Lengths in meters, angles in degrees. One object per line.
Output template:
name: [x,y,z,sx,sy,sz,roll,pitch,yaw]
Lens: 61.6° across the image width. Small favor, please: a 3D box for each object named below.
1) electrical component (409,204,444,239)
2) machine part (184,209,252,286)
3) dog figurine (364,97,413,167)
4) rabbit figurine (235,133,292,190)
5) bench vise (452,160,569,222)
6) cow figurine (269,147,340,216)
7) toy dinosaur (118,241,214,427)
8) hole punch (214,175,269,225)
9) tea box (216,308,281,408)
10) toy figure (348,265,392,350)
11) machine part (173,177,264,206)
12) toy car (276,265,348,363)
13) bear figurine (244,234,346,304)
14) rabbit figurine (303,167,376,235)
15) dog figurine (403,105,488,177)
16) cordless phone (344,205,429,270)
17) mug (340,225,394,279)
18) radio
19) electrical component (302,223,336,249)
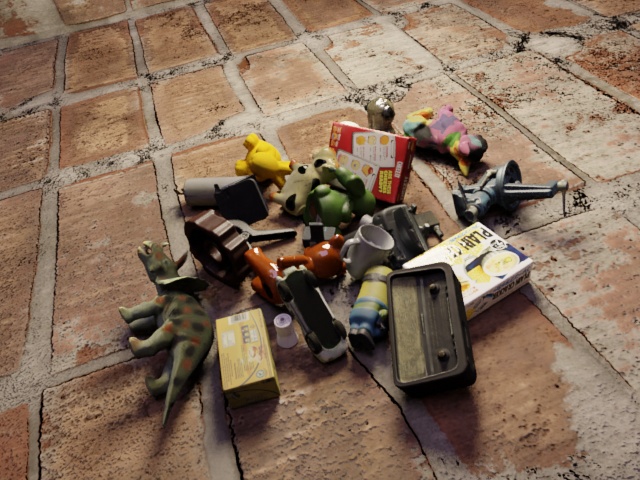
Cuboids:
electrical component: [0.239,-0.042,1.261,0.078,0.045,0.102,-12,42,0]
machine part: [-0.224,0.019,1.194,0.180,0.179,0.056,25,50,32]
dog figurine: [0.176,-0.257,1.399,0.121,0.190,0.173,-27,47,-18]
rabbit figurine: [-0.148,-0.193,1.429,0.162,0.122,0.173,32,5,-10]
bench vise: [0.434,-0.111,1.231,0.241,0.128,0.223,3,21,40]
cow figurine: [-0.024,-0.148,1.347,0.127,0.085,0.195,35,94,28]
toy dinosaur: [-0.283,0.176,1.078,0.192,0.131,0.405,-25,50,-15]
hole punch: [-0.193,-0.095,1.344,0.116,0.142,0.092,-20,17,7]
tea box: [-0.140,0.223,1.027,0.098,0.068,0.170,-14,44,-3]
toy figure: [0.107,0.129,1.067,0.082,0.089,0.180,16,45,16]
machine part: [-0.269,-0.128,1.426,0.243,0.079,0.079,-2,43,10]
toy car: [-0.016,0.141,1.052,0.073,0.056,0.202,-26,73,-18]
bear figurine: [-0.045,0.052,1.160,0.196,0.120,0.132,-32,43,-25]
rabbit figurine: [0.056,-0.094,1.294,0.170,0.158,0.121,-13,30,-26]
dog figurine: [0.335,-0.260,1.437,0.192,0.108,0.219,-11,45,-3]
cordless phone: [0.138,0.015,1.200,0.184,0.088,0.146,-27,77,18]
mug: [0.090,0.033,1.136,0.109,0.107,0.081,-5,43,-36]
radio: [0.198,0.158,0.974,0.131,0.073,0.230,-16,54,22]
electrical component: [-0.002,-0.004,1.210,0.075,0.119,0.048,-1,42,13]
